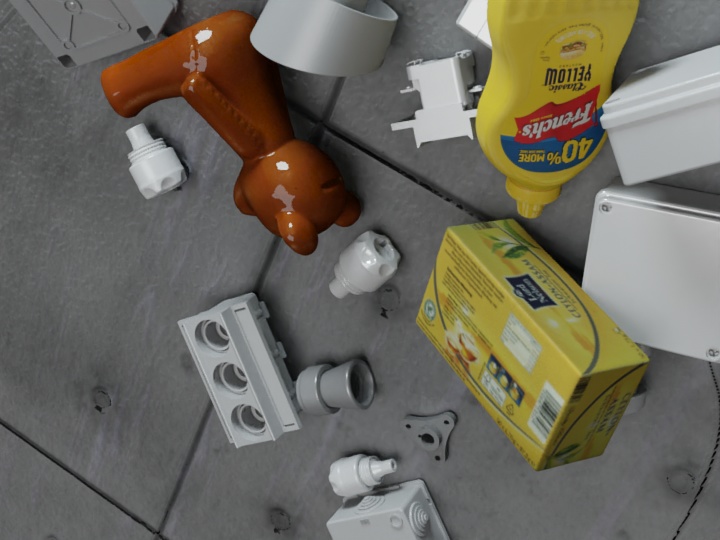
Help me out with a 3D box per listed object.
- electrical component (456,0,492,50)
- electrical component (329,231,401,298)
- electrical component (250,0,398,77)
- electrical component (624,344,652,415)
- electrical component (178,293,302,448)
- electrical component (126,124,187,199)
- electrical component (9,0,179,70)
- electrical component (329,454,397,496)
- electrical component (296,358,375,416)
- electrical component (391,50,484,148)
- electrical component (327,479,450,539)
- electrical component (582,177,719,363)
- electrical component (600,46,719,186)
[{"bbox_3d":[0.095,-0.210,0.755,0.076,0.047,0.083,37,121,10],"label":"electrical component"},{"bbox_3d":[0.000,0.000,0.887,0.043,0.043,0.062,50,124,2],"label":"electrical component"},{"bbox_3d":[-0.024,-0.182,0.796,0.099,0.099,0.064,32,114,13],"label":"electrical component"},{"bbox_3d":[0.192,0.079,0.820,0.066,0.048,0.055,-7,98,29],"label":"electrical component"},{"bbox_3d":[-0.101,0.087,0.959,0.079,0.063,0.121,-16,101,31],"label":"electrical component"},{"bbox_3d":[-0.183,-0.097,0.941,0.043,0.043,0.062,-24,96,32],"label":"electrical component"},{"bbox_3d":[-0.225,-0.231,0.878,0.109,0.056,0.108,-10,133,30],"label":"electrical component"},{"bbox_3d":[0.005,0.180,0.959,0.061,0.035,0.035,-20,99,29],"label":"electrical component"},{"bbox_3d":[-0.021,0.103,0.936,0.055,0.045,0.045,-12,103,30],"label":"electrical component"},{"bbox_3d":[0.065,-0.129,0.805,0.081,0.042,0.063,-6,105,28],"label":"electrical component"},{"bbox_3d":[0.028,0.244,0.963,0.100,0.048,0.099,-19,100,31],"label":"electrical component"},{"bbox_3d":[0.219,-0.001,0.768,0.109,0.056,0.108,13,115,22],"label":"electrical component"},{"bbox_3d":[0.224,-0.106,0.695,0.109,0.109,0.056,-14,105,30],"label":"electrical component"}]
